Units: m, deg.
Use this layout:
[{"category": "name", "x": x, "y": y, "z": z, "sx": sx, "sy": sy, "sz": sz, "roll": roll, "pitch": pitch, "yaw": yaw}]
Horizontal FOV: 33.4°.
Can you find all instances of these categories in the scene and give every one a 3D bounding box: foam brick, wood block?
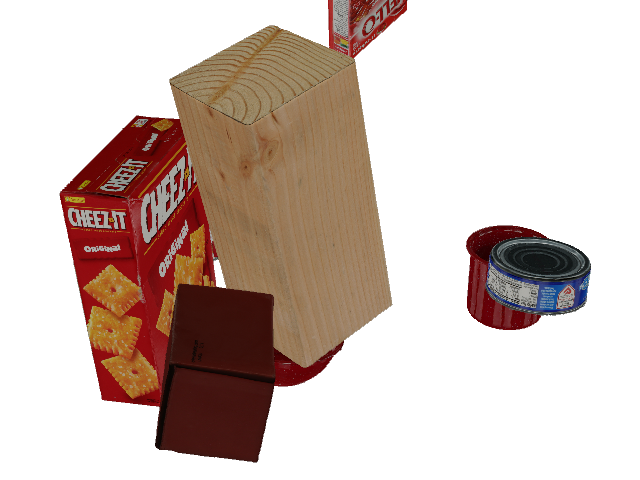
[{"category": "foam brick", "x": -0.052, "y": 0.064, "z": 0.538, "sx": 0.053, "sy": 0.051, "sz": 0.078, "roll": 9, "pitch": 27, "yaw": -7}, {"category": "wood block", "x": -0.022, "y": -0.027, "z": 0.733, "sx": 0.090, "sy": 0.206, "sz": 0.090, "roll": -34, "pitch": 43, "yaw": -25}]

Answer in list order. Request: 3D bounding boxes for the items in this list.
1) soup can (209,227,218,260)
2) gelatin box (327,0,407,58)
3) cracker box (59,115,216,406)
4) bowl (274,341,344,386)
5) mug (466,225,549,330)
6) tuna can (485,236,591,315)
[{"category": "soup can", "x": -0.145, "y": -0.034, "z": 1.286, "sx": 0.068, "sy": 0.102, "sz": 0.068, "roll": -2, "pitch": 27, "yaw": 1}, {"category": "gelatin box", "x": 0.044, "y": -0.217, "z": 0.957, "sx": 0.030, "sy": 0.089, "sz": 0.073, "roll": 33, "pitch": -30, "yaw": 23}, {"category": "cracker box", "x": -0.154, "y": 0.016, "z": 0.971, "sx": 0.072, "sy": 0.214, "sz": 0.164, "roll": 5, "pitch": 31, "yaw": 13}, {"category": "bowl", "x": -0.052, "y": 0.140, "z": 1.362, "sx": 0.162, "sy": 0.055, "sz": 0.162, "roll": 5, "pitch": 22, "yaw": -2}, {"category": "mug", "x": 0.196, "y": 0.035, "z": 1.141, "sx": 0.093, "sy": 0.081, "sz": 0.117, "roll": -5, "pitch": 30, "yaw": -9}, {"category": "tuna can", "x": 0.184, "y": 0.029, "z": 0.902, "sx": 0.086, "sy": 0.034, "sz": 0.086, "roll": 2, "pitch": 25, "yaw": -1}]
